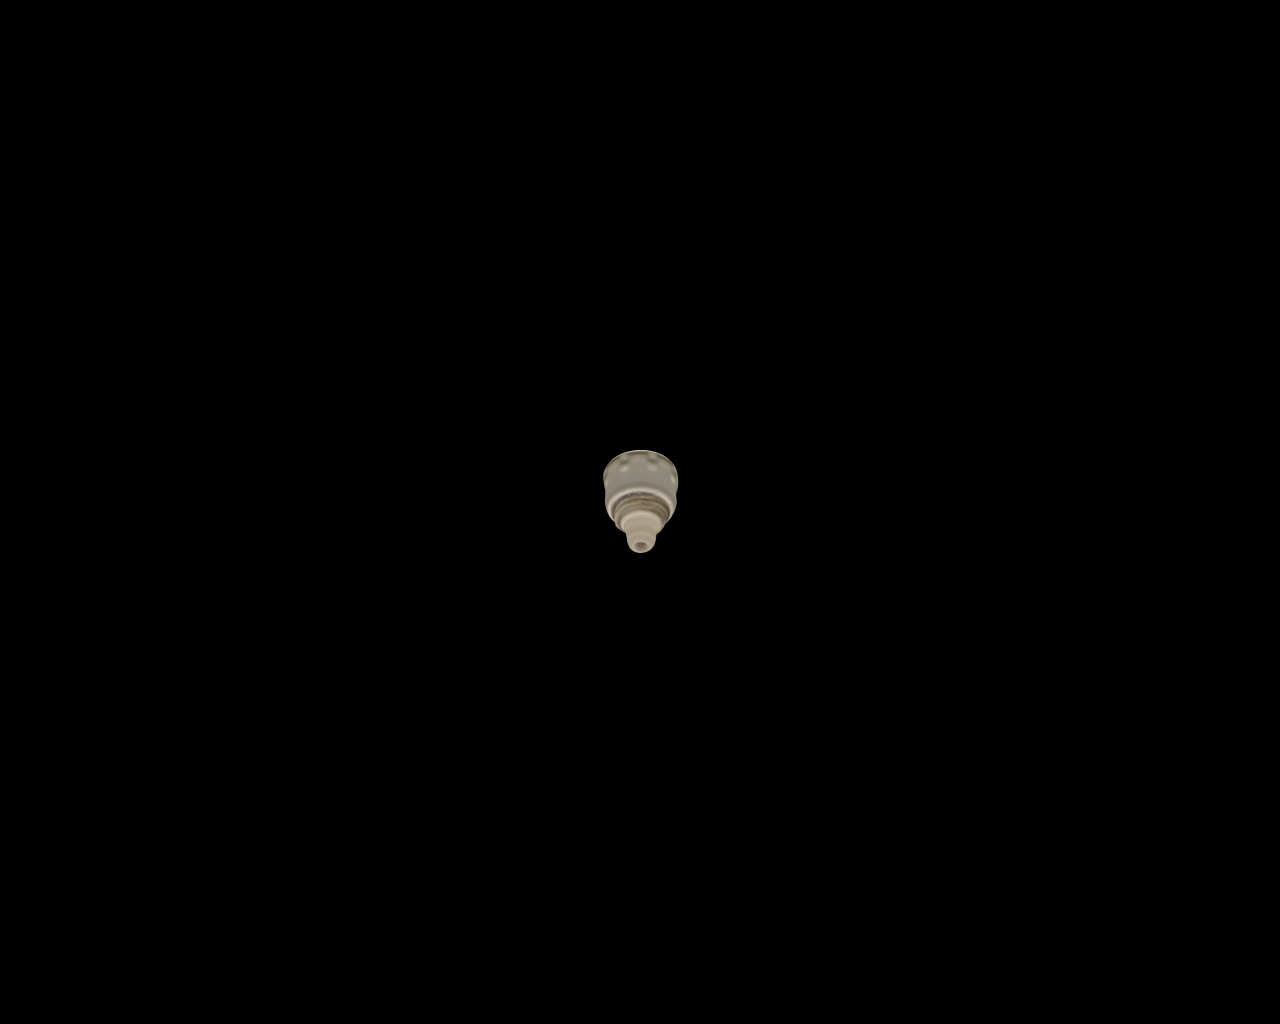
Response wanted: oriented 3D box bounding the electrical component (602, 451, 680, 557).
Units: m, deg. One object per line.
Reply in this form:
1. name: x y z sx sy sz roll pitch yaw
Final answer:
1. electrical component: 0.001 -0.003 0.650 0.048 0.062 0.048 0 -39 0
